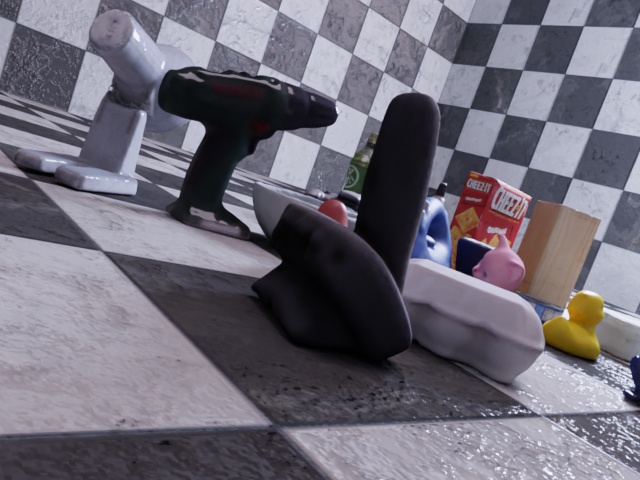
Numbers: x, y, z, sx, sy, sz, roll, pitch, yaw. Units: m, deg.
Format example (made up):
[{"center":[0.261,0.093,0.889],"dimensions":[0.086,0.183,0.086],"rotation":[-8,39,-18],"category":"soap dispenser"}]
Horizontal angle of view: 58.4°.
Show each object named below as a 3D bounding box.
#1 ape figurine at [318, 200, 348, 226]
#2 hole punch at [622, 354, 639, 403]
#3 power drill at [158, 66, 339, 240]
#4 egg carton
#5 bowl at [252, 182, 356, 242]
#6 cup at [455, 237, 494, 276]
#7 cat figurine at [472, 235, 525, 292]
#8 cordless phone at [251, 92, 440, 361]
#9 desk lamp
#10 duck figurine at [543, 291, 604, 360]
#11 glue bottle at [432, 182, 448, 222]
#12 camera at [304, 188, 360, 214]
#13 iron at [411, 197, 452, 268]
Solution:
[{"center":[0.006,0.002,0.608],"dimensions":[0.078,0.092,0.076],"rotation":[19,6,-4],"category":"ape figurine"},{"center":[0.379,0.139,0.589],"dimensions":[0.100,0.091,0.109],"rotation":[25,8,37],"category":"hole punch"},{"center":[-0.102,-0.113,0.727],"dimensions":[0.230,0.208,0.075],"rotation":[16,7,-31],"category":"power drill"},{"center":[0.124,0.068,0.517],"dimensions":[0.150,0.069,0.107],"rotation":[21,7,14],"category":"egg carton"},{"center":[-0.022,-0.019,0.782],"dimensions":[0.167,0.075,0.167],"rotation":[20,6,-2],"category":"bowl"},{"center":[0.252,0.051,0.931],"dimensions":[0.091,0.095,0.118],"rotation":[19,6,-3],"category":"cup"},{"center":[0.241,0.052,0.790],"dimensions":[0.067,0.118,0.128],"rotation":[21,6,11],"category":"cat figurine"},{"center":[0.028,-0.018,0.431],"dimensions":[0.094,0.185,0.147],"rotation":[16,7,-30],"category":"cordless phone"},{"center":[-0.253,-0.171,0.739],"dimensions":[0.117,0.213,0.203],"rotation":[21,6,10],"category":"desk lamp"},{"center":[0.350,0.109,0.776],"dimensions":[0.105,0.086,0.077],"rotation":[15,8,-39],"category":"duck figurine"},{"center":[0.203,-0.025,1.072],"dimensions":[0.078,0.173,0.037],"rotation":[21,7,14],"category":"glue bottle"},{"center":[0.022,-0.042,0.989],"dimensions":[0.143,0.101,0.137],"rotation":[21,6,11],"category":"camera"},{"center":[0.139,-0.001,0.816],"dimensions":[0.118,0.141,0.259],"rotation":[22,7,16],"category":"iron"}]
